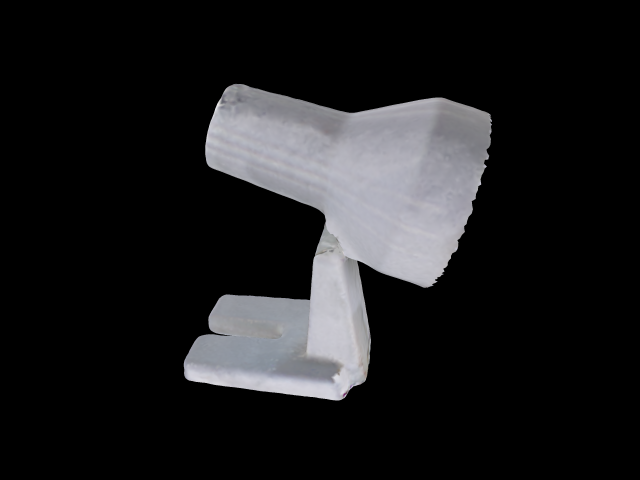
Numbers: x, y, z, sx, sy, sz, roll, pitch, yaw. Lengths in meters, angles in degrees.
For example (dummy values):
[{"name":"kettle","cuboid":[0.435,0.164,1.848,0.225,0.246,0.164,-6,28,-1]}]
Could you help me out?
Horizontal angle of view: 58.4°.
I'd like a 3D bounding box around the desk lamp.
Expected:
[{"name":"desk lamp","cuboid":[0.004,0.001,0.400,0.203,0.214,0.118,4,28,7]}]
